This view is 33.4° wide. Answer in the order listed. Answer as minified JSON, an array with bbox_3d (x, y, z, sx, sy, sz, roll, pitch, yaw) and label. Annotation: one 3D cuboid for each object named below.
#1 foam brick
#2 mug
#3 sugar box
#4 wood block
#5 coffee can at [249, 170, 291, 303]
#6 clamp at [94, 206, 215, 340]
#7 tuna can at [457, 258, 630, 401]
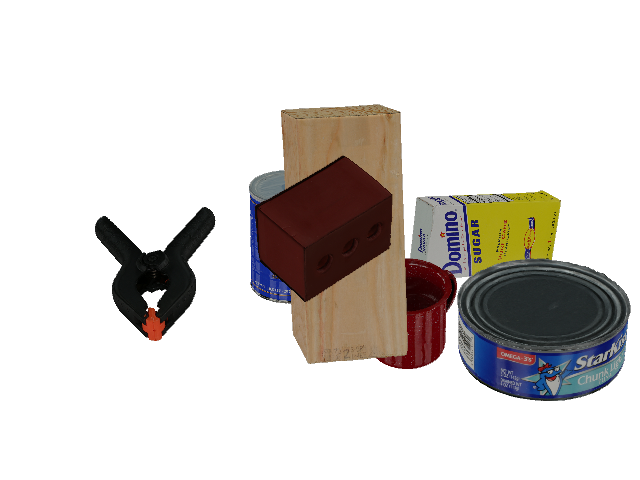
[{"bbox_3d":[0.003,-0.008,0.698,0.078,0.053,0.051,-32,52,-27],"label":"foam brick"},{"bbox_3d":[0.097,0.073,1.107,0.117,0.081,0.093,-31,43,-32],"label":"mug"},{"bbox_3d":[0.195,-0.007,1.260,0.176,0.093,0.048,-5,21,-25],"label":"sugar box"},{"bbox_3d":[0.020,-0.009,0.919,0.090,0.206,0.091,-4,12,-8],"label":"wood block"},{"bbox_3d":[-0.039,-0.006,1.357,0.103,0.140,0.103,1,27,-1],"label":"coffee can"},{"bbox_3d":[-0.170,0.026,1.033,0.120,0.039,0.171,-4,38,7],"label":"clamp"},{"bbox_3d":[0.113,0.045,0.546,0.086,0.034,0.086,-3,28,2],"label":"tuna can"}]
